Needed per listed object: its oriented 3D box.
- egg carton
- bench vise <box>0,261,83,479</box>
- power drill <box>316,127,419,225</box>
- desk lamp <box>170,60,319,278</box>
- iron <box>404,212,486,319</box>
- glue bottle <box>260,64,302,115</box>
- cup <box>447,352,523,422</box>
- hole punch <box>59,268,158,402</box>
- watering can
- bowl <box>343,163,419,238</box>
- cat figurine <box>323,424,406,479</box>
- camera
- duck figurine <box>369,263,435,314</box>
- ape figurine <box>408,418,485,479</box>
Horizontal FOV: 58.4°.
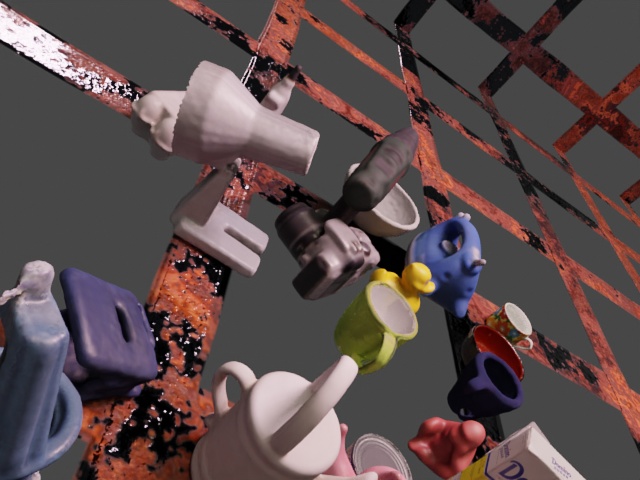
[{"bbox_3d":[-0.209,-0.173,0.870,0.107,0.069,0.151,49,32,11],"label":"egg carton"},{"bbox_3d":[-0.191,0.130,0.368,0.207,0.219,0.122,50,32,13],"label":"bench vise"},{"bbox_3d":[0.068,-0.081,0.930,0.075,0.208,0.230,40,31,-2],"label":"power drill"},{"bbox_3d":[-0.111,-0.093,0.740,0.204,0.213,0.118,34,32,-13],"label":"desk lamp"},{"bbox_3d":[0.244,0.018,1.069,0.119,0.141,0.258,32,32,-15],"label":"iron"},{"bbox_3d":[-0.082,-0.231,0.983,0.037,0.173,0.078,38,31,-6],"label":"glue bottle"},{"bbox_3d":[0.226,0.226,0.836,0.118,0.094,0.091,4,47,-45],"label":"cup"},{"bbox_3d":[-0.201,0.086,0.535,0.101,0.091,0.108,6,46,-44],"label":"hole punch"},{"bbox_3d":[-0.024,0.176,0.522,0.173,0.193,0.101,34,32,-13],"label":"watering can"},{"bbox_3d":[0.101,-0.061,1.071,0.168,0.074,0.167,29,33,-21],"label":"bowl"},{"bbox_3d":[0.042,0.248,0.580,0.067,0.117,0.127,-7,56,-52],"label":"cat figurine"},{"bbox_3d":[0.008,0.003,0.863,0.136,0.100,0.144,52,32,17],"label":"camera"},{"bbox_3d":[0.140,0.070,0.942,0.105,0.086,0.077,29,33,-20],"label":"duck figurine"},{"bbox_3d":[0.172,0.260,0.735,0.076,0.092,0.077,20,37,-32],"label":"ape figurine"}]
